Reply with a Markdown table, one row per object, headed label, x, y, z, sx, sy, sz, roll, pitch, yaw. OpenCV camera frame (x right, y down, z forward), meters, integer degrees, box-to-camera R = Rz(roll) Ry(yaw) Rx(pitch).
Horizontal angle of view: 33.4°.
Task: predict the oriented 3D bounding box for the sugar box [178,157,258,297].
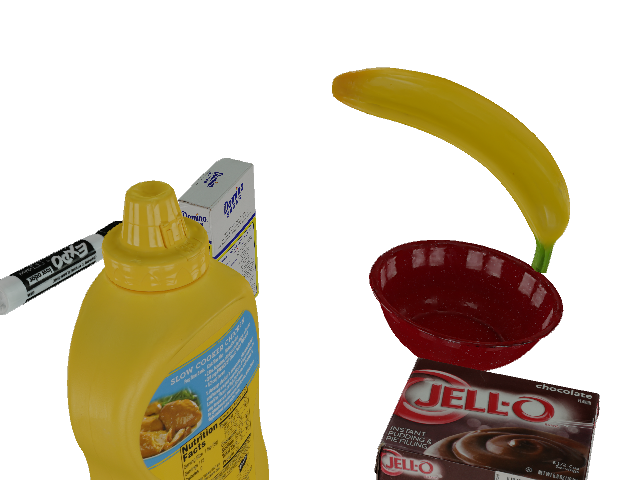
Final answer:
| label | x | y | z | sx | sy | sz | roll | pitch | yaw |
| --- | --- | --- | --- | --- | --- | --- | --- | --- | --- |
| sugar box | -0.106 | 0.009 | 1.134 | 0.048 | 0.176 | 0.093 | 14 | 39 | 21 |

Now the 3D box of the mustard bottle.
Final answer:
| label | x | y | z | sx | sy | sz | roll | pitch | yaw |
| --- | --- | --- | --- | --- | --- | --- | --- | --- | --- |
| mustard bottle | -0.062 | 0.064 | 0.445 | 0.058 | 0.192 | 0.096 | 17 | 35 | 28 |

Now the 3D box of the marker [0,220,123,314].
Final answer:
| label | x | y | z | sx | sy | sz | roll | pitch | yaw |
| --- | --- | --- | --- | --- | --- | --- | --- | --- | --- |
| marker | -0.155 | 0.014 | 0.652 | 0.020 | 0.020 | 0.120 | 0 | 20 | 29 |

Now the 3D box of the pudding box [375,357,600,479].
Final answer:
| label | x | y | z | sx | sy | sz | roll | pitch | yaw |
| --- | --- | --- | --- | --- | --- | --- | --- | --- | --- |
| pudding box | 0.097 | 0.114 | 0.608 | 0.113 | 0.039 | 0.090 | 12 | 30 | 14 |

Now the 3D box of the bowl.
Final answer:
| label | x | y | z | sx | sy | sz | roll | pitch | yaw |
| --- | --- | --- | --- | --- | --- | --- | --- | --- | --- |
| bowl | 0.117 | 0.062 | 0.894 | 0.162 | 0.055 | 0.162 | 6 | 29 | -3 |

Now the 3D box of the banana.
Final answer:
| label | x | y | z | sx | sy | sz | roll | pitch | yaw |
| --- | --- | --- | --- | --- | --- | --- | --- | --- | --- |
| banana | 0.100 | -0.061 | 0.710 | 0.198 | 0.070 | 0.037 | 41 | 11 | -5 |
